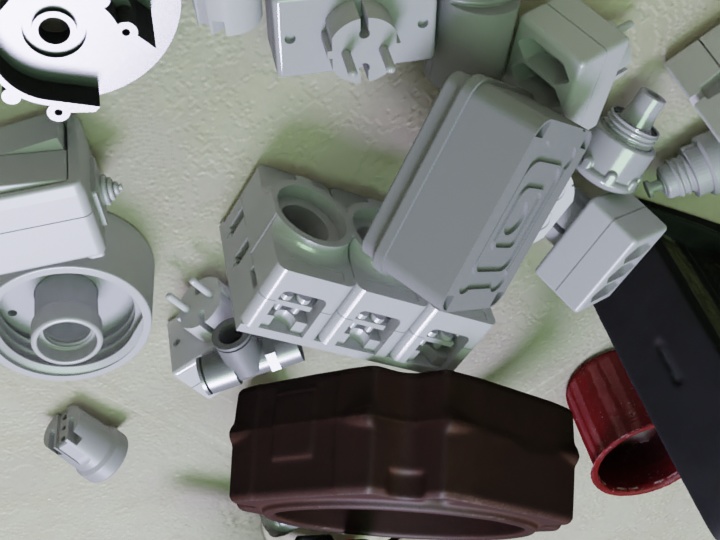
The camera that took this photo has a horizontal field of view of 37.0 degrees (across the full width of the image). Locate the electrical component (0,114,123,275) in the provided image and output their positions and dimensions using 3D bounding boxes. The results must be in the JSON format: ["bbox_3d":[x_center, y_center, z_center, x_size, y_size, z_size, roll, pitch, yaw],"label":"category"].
[{"bbox_3d":[-0.178,-0.042,0.577,0.096,0.061,0.061,-12,136,-5],"label":"electrical component"}]

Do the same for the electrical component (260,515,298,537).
[{"bbox_3d":[-0.049,0.190,0.868,0.061,0.035,0.035,-24,136,5],"label":"electrical component"}]

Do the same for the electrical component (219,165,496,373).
[{"bbox_3d":[0.000,0.000,0.651,0.150,0.089,0.061,15,128,-29],"label":"electrical component"}]

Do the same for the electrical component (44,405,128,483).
[{"bbox_3d":[-0.193,0.121,0.754,0.040,0.040,0.046,-32,128,16],"label":"electrical component"}]

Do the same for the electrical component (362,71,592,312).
[{"bbox_3d":[0.060,-0.040,0.561,0.078,0.057,0.113,-1,123,-59],"label":"electrical component"}]

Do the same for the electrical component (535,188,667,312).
[{"bbox_3d":[0.139,-0.026,0.683,0.047,0.076,0.065,-19,150,-49],"label":"electrical component"}]

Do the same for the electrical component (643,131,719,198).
[{"bbox_3d":[0.220,-0.066,0.685,0.078,0.040,0.040,-22,136,6],"label":"electrical component"}]

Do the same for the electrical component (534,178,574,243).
[{"bbox_3d":[0.086,-0.055,0.649,0.080,0.051,0.080,-8,136,-8],"label":"electrical component"}]

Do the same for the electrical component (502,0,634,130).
[{"bbox_3d":[0.124,-0.117,0.598,0.077,0.047,0.065,-31,152,-27],"label":"electrical component"}]

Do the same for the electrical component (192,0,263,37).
[{"bbox_3d":[-0.066,-0.143,0.525,0.040,0.040,0.046,-9,141,-7],"label":"electrical component"}]

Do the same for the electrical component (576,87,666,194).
[{"bbox_3d":[0.161,-0.080,0.652,0.048,0.048,0.062,14,122,-28],"label":"electrical component"}]

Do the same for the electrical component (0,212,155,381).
[{"bbox_3d":[-0.175,0.021,0.642,0.108,0.060,0.108,-8,136,-8],"label":"electrical component"}]

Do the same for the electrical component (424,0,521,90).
[{"bbox_3d":[0.061,-0.137,0.565,0.043,0.043,0.081,-4,135,-13],"label":"electrical component"}]

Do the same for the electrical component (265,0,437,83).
[{"bbox_3d":[-0.001,-0.120,0.540,0.083,0.075,0.047,-9,136,-8],"label":"electrical component"}]

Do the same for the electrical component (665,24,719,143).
[{"bbox_3d":[0.225,-0.098,0.614,0.059,0.095,0.054,-36,133,19],"label":"electrical component"}]

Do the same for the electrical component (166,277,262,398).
[{"bbox_3d":[-0.091,0.030,0.685,0.083,0.047,0.076,-32,134,16],"label":"electrical component"}]
